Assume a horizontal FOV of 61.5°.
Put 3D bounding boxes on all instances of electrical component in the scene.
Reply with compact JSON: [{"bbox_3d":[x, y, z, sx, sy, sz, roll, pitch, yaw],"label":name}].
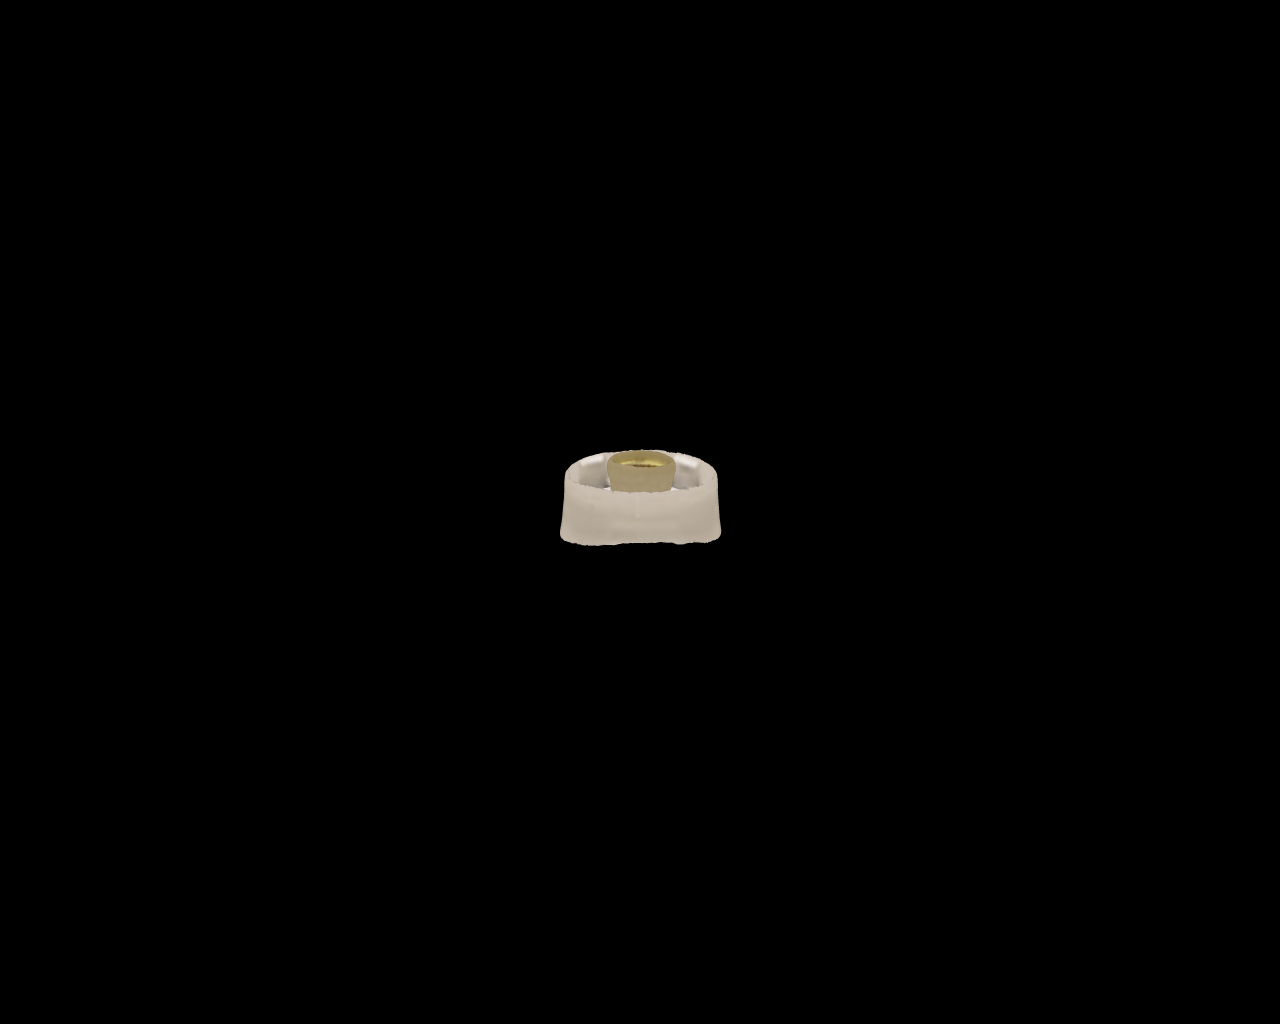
[{"bbox_3d":[0.001,-0.003,0.650,0.099,0.064,0.099,0,19,0],"label":"electrical component"}]
